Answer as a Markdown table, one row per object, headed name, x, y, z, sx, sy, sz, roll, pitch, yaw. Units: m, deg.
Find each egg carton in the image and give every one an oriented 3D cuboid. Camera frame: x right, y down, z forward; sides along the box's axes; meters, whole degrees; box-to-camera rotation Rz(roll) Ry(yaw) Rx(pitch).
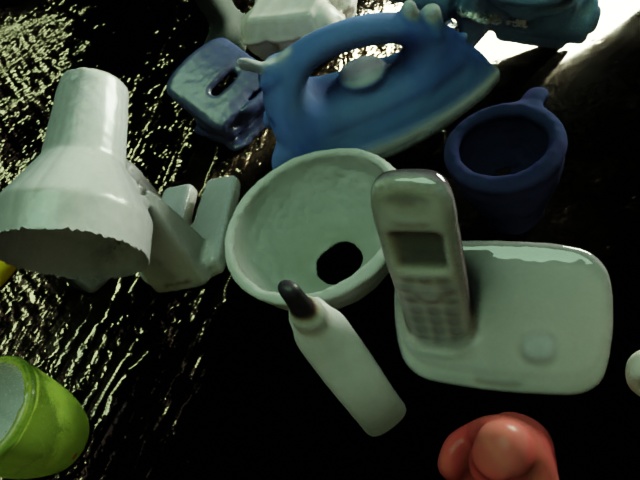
| name | x | y | z | sx | sy | sz | roll | pitch | yaw |
| --- | --- | --- | --- | --- | --- | --- | --- | --- | --- |
| egg carton | -0.028 | -0.291 | 0.751 | 0.150 | 0.070 | 0.107 | 4 | 57 | 26 |

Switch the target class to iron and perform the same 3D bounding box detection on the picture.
| name | x | y | z | sx | sy | sz | roll | pitch | yaw |
| --- | --- | --- | --- | --- | --- | --- | --- | --- | --- |
| iron | 0.050 | -0.169 | 0.578 | 0.258 | 0.142 | 0.118 | -21 | 49 | 7 |

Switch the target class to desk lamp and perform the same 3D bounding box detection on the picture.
| name | x | y | z | sx | sy | sz | roll | pitch | yaw |
| --- | --- | --- | --- | --- | --- | --- | --- | --- | --- |
| desk lamp | -0.178 | -0.034 | 0.526 | 0.117 | 0.214 | 0.203 | -9 | 52 | 18 |

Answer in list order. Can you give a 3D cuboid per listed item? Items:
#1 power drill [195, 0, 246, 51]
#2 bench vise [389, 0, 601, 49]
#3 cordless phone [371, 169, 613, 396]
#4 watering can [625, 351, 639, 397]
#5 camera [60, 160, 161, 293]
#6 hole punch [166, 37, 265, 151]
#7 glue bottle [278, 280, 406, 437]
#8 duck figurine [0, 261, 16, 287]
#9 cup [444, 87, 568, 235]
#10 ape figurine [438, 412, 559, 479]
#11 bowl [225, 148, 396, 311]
| name | x | y | z | sx | sy | sz | roll | pitch | yaw |
| --- | --- | --- | --- | --- | --- | --- | --- | --- | --- |
| power drill | -0.169 | -0.342 | 0.759 | 0.075 | 0.209 | 0.229 | -4 | 54 | 21 |
| bench vise | 0.159 | -0.271 | 0.555 | 0.207 | 0.220 | 0.121 | -11 | 51 | 16 |
| cordless phone | 0.111 | 0.025 | 0.374 | 0.147 | 0.185 | 0.094 | -2 | 55 | 23 |
| watering can | 0.251 | 0.064 | 0.278 | 0.172 | 0.195 | 0.101 | -20 | 50 | 9 |
| camera | -0.280 | -0.033 | 0.644 | 0.136 | 0.101 | 0.143 | 13 | 61 | 31 |
| hole punch | -0.110 | -0.178 | 0.687 | 0.100 | 0.091 | 0.109 | 27 | 69 | 36 |
| glue bottle | 0.009 | 0.074 | 0.390 | 0.037 | 0.174 | 0.078 | -38 | 49 | -6 |
| duck figurine | -0.412 | 0.009 | 0.680 | 0.077 | 0.086 | 0.104 | -1 | 55 | 23 |
| cup | 0.161 | -0.060 | 0.477 | 0.091 | 0.095 | 0.118 | 20 | 65 | 34 |
| ape figurine | 0.112 | 0.136 | 0.351 | 0.076 | 0.092 | 0.077 | -43 | 50 | -11 |
| bowl | 0.005 | 0.002 | 0.512 | 0.167 | 0.075 | 0.167 | -12 | 51 | 15 |
